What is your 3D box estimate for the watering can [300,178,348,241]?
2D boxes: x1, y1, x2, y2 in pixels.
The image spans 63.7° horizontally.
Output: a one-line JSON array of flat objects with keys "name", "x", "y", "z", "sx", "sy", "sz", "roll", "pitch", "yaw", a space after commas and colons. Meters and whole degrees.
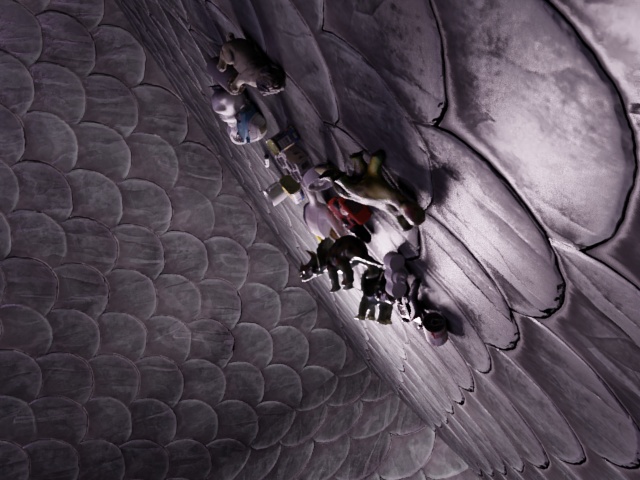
[{"name": "watering can", "x": 0.005, "y": -0.090, "z": 1.796, "sx": 0.104, "sy": 0.343, "sz": 0.226, "roll": -39, "pitch": 24, "yaw": -10}]

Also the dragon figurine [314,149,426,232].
[{"name": "dragon figurine", "x": 0.127, "y": -0.100, "z": 1.257, "sx": 0.123, "sy": 0.240, "sz": 0.412, "roll": -44, "pitch": 18, "yaw": -7}]

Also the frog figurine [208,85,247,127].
[{"name": "frog figurine", "x": -0.328, "y": -0.485, "z": 1.872, "sx": 0.123, "sy": 0.156, "sz": 0.139, "roll": 10, "pitch": 29, "yaw": 31}]
